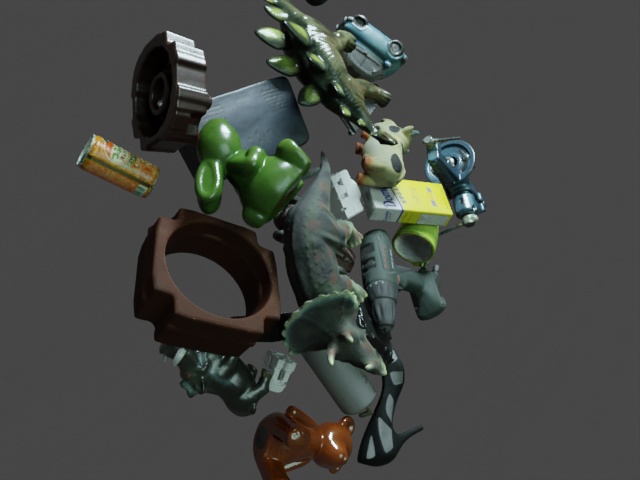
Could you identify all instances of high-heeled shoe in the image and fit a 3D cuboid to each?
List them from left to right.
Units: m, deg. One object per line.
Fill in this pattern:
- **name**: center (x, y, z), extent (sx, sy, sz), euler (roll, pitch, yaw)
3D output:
- **high-heeled shoe**: center (0.103, 0.303, 1.048), extent (0.145, 0.086, 0.249), euler (-19, 75, -8)

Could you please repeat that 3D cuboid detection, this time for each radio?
- **radio**: center (-0.133, -0.190, 0.931), extent (0.229, 0.073, 0.131), euler (-31, 102, -36)

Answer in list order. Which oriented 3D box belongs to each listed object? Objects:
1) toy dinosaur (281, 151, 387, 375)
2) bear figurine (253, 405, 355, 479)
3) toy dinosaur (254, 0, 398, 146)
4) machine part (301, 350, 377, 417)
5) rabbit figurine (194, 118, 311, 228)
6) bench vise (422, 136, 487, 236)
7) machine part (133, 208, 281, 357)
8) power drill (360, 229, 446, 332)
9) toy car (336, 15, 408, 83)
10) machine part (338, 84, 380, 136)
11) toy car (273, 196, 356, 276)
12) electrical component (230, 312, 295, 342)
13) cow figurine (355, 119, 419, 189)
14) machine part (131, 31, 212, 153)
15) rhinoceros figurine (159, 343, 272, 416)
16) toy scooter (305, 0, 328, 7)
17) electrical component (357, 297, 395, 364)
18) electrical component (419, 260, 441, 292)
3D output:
- **toy dinosaur**: center (-0.004, 0.024, 0.854), extent (0.192, 0.131, 0.405), euler (34, 42, -71)
- **bear figurine**: center (-0.010, 0.353, 0.899), extent (0.196, 0.132, 0.120), euler (22, 89, -28)
- **toy dinosaur**: center (-0.014, -0.346, 0.988), extent (0.471, 0.105, 0.198), euler (53, 32, 13)
- **machine part**: center (0.029, 0.231, 0.977), extent (0.079, 0.079, 0.243), euler (-43, 107, -35)
- **rabbit figurine**: center (-0.125, -0.103, 0.821), extent (0.170, 0.121, 0.159), euler (40, 75, 4)
- **bench vise**: center (0.293, -0.145, 1.212), extent (0.240, 0.129, 0.223), euler (35, 53, -48)
- **machine part**: center (-0.167, 0.064, 0.802), extent (0.201, 0.087, 0.201), euler (19, 41, -30)
- **power drill**: center (0.159, 0.099, 1.071), extent (0.207, 0.086, 0.232), euler (20, 44, -35)
- **toy car**: center (0.095, -0.386, 1.126), extent (0.161, 0.109, 0.103), euler (31, 81, -21)
- **machine part**: center (0.085, -0.286, 1.140), extent (0.084, 0.039, 0.139), euler (52, 57, -13)
- **toy car**: center (-0.002, -0.003, 1.013), extent (0.202, 0.053, 0.089), euler (35, 59, -27)
- **electrical component**: center (-0.089, 0.147, 0.903), extent (0.119, 0.075, 0.047), euler (0, 81, -42)
- **cow figurine**: center (0.139, -0.184, 1.110), extent (0.127, 0.085, 0.195), euler (13, 45, -10)
- **machine part**: center (-0.227, -0.216, 0.803), extent (0.056, 0.179, 0.179), euler (1, 81, -41)
- **rhinoceros figurine**: center (-0.165, 0.201, 0.842), extent (0.190, 0.073, 0.112), euler (46, 67, -24)
- **toy scooter**: center (-0.057, -0.538, 1.048), extent (0.184, 0.075, 0.135), euler (-2, 55, -51)
- **electrical component**: center (0.082, 0.160, 1.007), extent (0.114, 0.058, 0.134), euler (48, 19, -31)
- **electrical component**: center (0.242, 0.092, 1.204), extent (0.063, 0.021, 0.094), euler (31, 65, -30)
